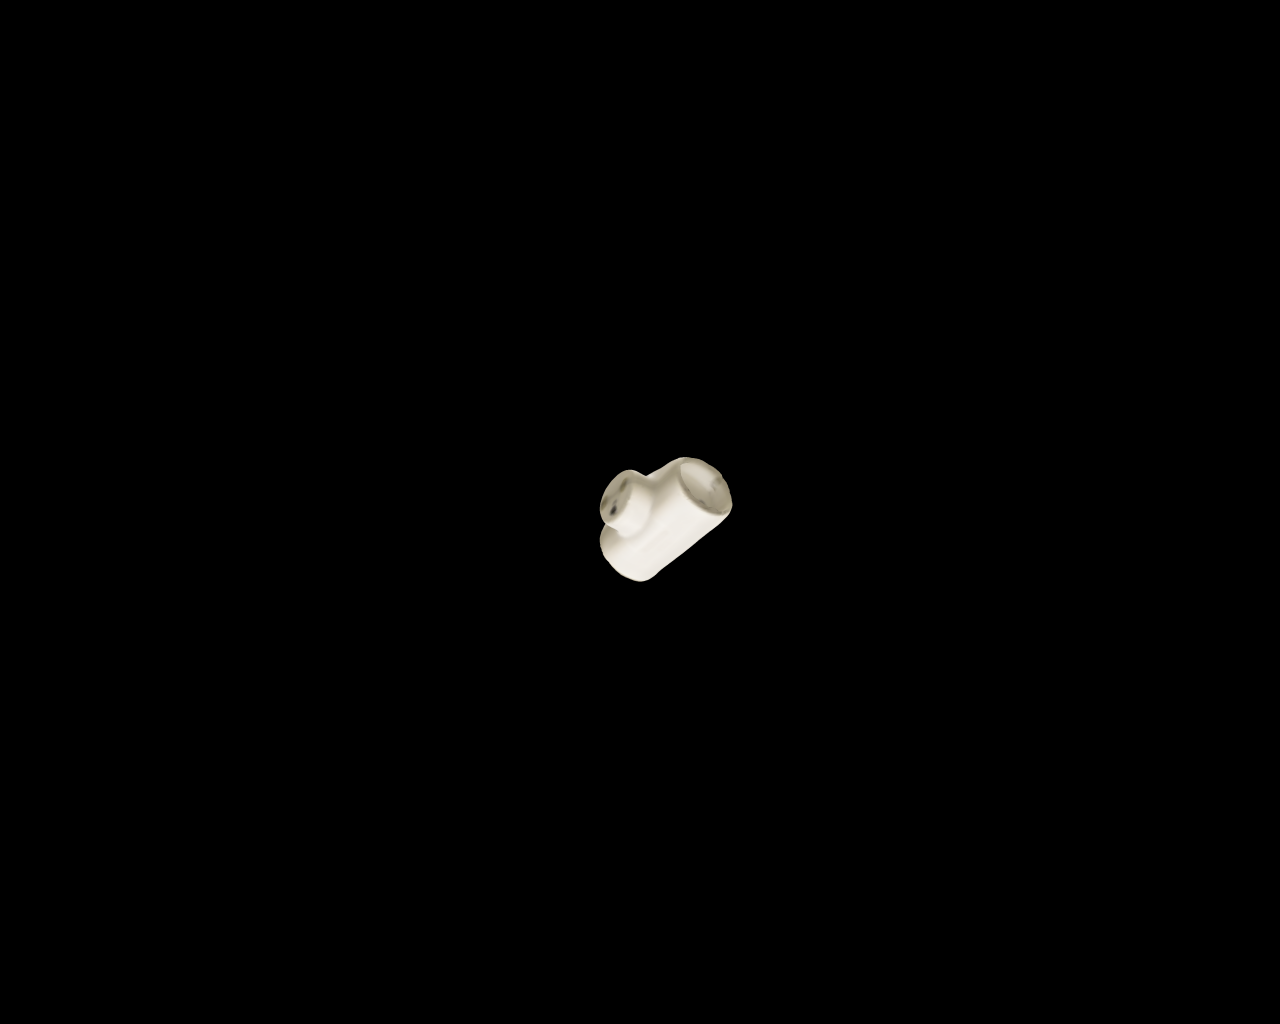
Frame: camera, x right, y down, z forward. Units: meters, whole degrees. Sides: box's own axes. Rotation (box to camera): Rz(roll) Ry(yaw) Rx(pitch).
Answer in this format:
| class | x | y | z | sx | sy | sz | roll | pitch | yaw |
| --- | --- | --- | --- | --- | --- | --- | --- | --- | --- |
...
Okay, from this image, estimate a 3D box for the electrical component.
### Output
| class | x | y | z | sx | sy | sz | roll | pitch | yaw |
| --- | --- | --- | --- | --- | --- | --- | --- | --- | --- |
| electrical component | 0.001 | -0.003 | 0.650 | 0.079 | 0.043 | 0.077 | 27 | -49 | -26 |
